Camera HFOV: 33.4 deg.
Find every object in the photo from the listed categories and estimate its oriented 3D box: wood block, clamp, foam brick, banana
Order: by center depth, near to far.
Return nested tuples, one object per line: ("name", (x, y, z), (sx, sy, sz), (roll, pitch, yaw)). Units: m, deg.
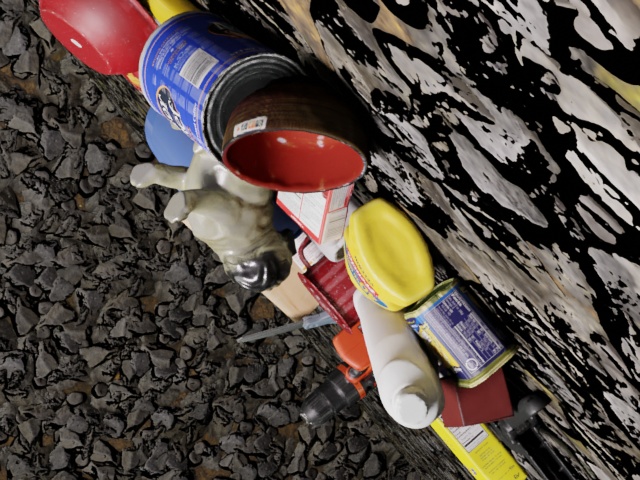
("banana", (-0.149, -0.233, 1.024), (0.198, 0.037, 0.069), (47, 175, 15))
("foam brick", (0.150, 0.155, 1.051), (0.078, 0.053, 0.051), (132, 128, -76))
("clamp", (0.203, 0.184, 1.093), (0.164, 0.036, 0.210), (64, 170, -29))
("wood block", (-0.079, 0.004, 1.392), (0.206, 0.090, 0.091), (43, 179, -17))

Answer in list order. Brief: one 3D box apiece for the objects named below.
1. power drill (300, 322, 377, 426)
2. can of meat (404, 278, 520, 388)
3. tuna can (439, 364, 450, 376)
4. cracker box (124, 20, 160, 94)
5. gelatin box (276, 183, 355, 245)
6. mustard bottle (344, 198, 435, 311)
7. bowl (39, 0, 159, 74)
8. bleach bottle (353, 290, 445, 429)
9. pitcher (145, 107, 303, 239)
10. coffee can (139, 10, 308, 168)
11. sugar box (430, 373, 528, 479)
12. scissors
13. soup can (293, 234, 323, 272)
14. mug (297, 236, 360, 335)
("power drill", (0.051, 0.148, 1.318), (0.057, 0.184, 0.188), (47, 163, 14))
("can of meat", (0.124, 0.083, 0.964), (0.084, 0.057, 0.102), (50, 173, 3))
("tuna can", (0.172, 0.174, 1.247), (0.086, 0.033, 0.086), (48, 174, 7))
("cracker box", (-0.245, -0.275, 1.245), (0.164, 0.072, 0.213), (44, 171, 31))
("gelatin box", (-0.003, -0.052, 0.972), (0.073, 0.030, 0.089), (44, 137, 36))
("mustard bottle", (0.059, 0.020, 1.012), (0.096, 0.058, 0.191), (57, 174, 5))
("bowl", (-0.230, -0.219, 1.079), (0.162, 0.055, 0.162), (36, 166, 10))
("bleach bottle", (0.078, 0.110, 1.037), (0.102, 0.068, 0.251), (60, -172, -11))
("pitcher", (-0.112, -0.099, 1.205), (0.144, 0.149, 0.243), (26, -167, -39))
("coffee can", (-0.081, -0.128, 0.904), (0.140, 0.102, 0.102), (40, 169, 51))
("sugar box", (0.153, 0.207, 1.198), (0.176, 0.048, 0.093), (47, 173, 3))
("scissors", (-0.001, 0.094, 1.348), (0.096, 0.201, 0.016), (115, 142, -58))
("soup can", (-0.008, 0.002, 1.288), (0.102, 0.068, 0.068), (48, 173, 2))
("mug", (0.027, 0.037, 1.205), (0.117, 0.081, 0.093), (49, 173, 1))
